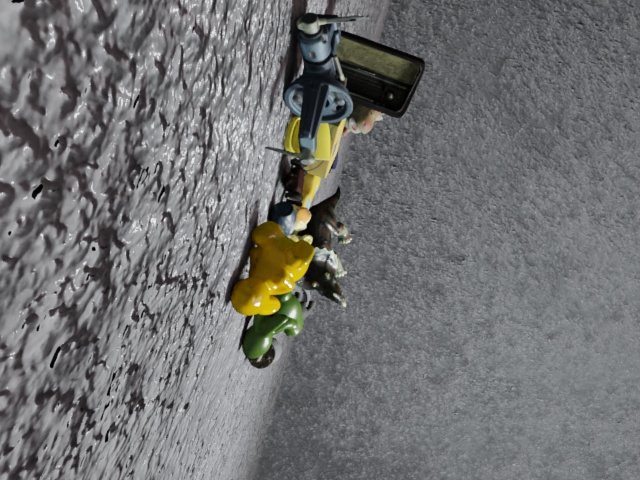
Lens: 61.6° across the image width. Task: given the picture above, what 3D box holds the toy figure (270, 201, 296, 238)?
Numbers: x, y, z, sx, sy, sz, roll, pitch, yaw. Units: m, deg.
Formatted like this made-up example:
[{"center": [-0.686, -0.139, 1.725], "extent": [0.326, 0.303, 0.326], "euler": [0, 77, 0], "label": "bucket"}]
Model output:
[{"center": [-0.086, -0.020, 1.168], "extent": [0.064, 0.058, 0.154], "euler": [-42, 161, -31], "label": "toy figure"}]

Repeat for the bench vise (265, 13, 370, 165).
[{"center": [-0.006, -0.245, 0.891], "extent": [0.223, 0.129, 0.240], "euler": [99, 1, -69], "label": "bench vise"}]

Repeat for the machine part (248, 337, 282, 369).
[{"center": [-0.149, 0.305, 1.465], "extent": [0.243, 0.079, 0.079], "euler": [79, 27, -81], "label": "machine part"}]

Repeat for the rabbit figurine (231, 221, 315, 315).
[{"center": [-0.109, 0.073, 0.997], "extent": [0.173, 0.122, 0.162], "euler": [-53, 174, -38], "label": "rabbit figurine"}]

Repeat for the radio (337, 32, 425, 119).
[{"center": [0.100, -0.360, 1.162], "extent": [0.073, 0.230, 0.131], "euler": [-65, 175, -63], "label": "radio"}]

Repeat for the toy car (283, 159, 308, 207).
[{"center": [-0.056, -0.124, 1.181], "extent": [0.202, 0.053, 0.089], "euler": [171, -69, -89], "label": "toy car"}]

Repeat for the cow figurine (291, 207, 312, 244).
[{"center": [-0.072, -0.002, 1.269], "extent": [0.098, 0.068, 0.167], "euler": [23, -80, 50], "label": "cow figurine"}]

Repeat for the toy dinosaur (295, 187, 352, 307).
[{"center": [0.002, -0.010, 1.408], "extent": [0.192, 0.131, 0.405], "euler": [60, 27, -59], "label": "toy dinosaur"}]

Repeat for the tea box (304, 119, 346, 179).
[{"center": [0.011, -0.236, 1.232], "extent": [0.169, 0.068, 0.098], "euler": [108, 3, -54], "label": "tea box"}]

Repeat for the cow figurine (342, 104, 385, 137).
[{"center": [0.090, -0.334, 1.386], "extent": [0.127, 0.085, 0.195], "euler": [-38, -140, 15], "label": "cow figurine"}]

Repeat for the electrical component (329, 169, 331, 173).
[{"center": [0.003, -0.220, 1.509], "extent": [0.119, 0.075, 0.047], "euler": [-76, 180, -65], "label": "electrical component"}]

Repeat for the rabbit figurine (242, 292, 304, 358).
[{"center": [-0.114, 0.202, 1.263], "extent": [0.170, 0.121, 0.159], "euler": [-54, 172, -35], "label": "rabbit figurine"}]

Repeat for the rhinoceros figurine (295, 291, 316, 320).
[{"center": [-0.088, 0.215, 1.571], "extent": [0.190, 0.073, 0.112], "euler": [-27, -145, 59], "label": "rhinoceros figurine"}]

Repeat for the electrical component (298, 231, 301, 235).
[{"center": [-0.067, -0.012, 1.429], "extent": [0.045, 0.078, 0.102], "euler": [-28, -162, 31], "label": "electrical component"}]

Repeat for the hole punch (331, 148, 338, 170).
[{"center": [0.010, -0.253, 1.395], "extent": [0.142, 0.092, 0.116], "euler": [85, 17, -70], "label": "hole punch"}]
